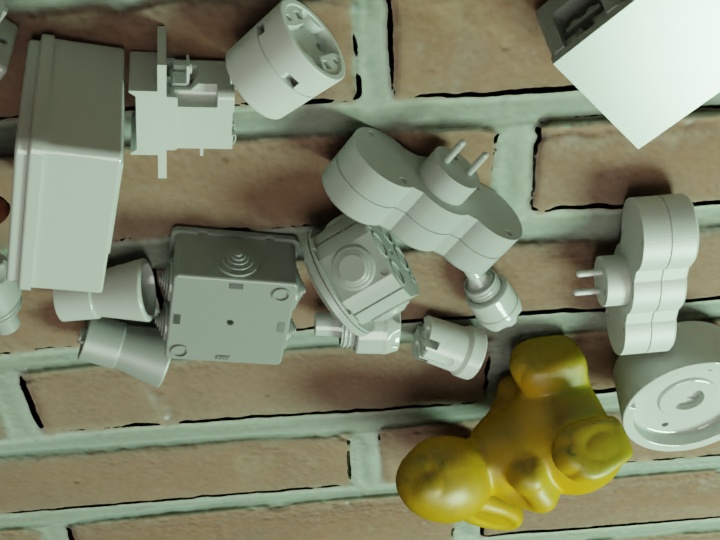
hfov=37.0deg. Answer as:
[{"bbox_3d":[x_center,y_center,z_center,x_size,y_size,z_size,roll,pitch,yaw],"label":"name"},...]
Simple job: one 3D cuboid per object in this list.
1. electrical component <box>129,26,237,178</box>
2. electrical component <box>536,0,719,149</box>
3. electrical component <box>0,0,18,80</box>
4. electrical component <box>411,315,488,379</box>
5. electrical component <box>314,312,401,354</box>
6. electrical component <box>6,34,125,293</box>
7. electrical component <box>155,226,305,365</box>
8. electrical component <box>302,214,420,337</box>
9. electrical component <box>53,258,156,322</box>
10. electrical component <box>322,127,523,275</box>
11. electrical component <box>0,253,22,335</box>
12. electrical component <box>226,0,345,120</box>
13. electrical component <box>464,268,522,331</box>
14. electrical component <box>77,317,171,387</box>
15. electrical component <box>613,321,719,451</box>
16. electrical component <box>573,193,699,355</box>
[{"bbox_3d":[-0.105,-0.099,0.641,0.064,0.042,0.081,-1,134,-11],"label":"electrical component"},{"bbox_3d":[0.188,-0.154,0.610,0.150,0.061,0.089,-37,127,25],"label":"electrical component"},{"bbox_3d":[-0.218,-0.138,0.585,0.066,0.047,0.077,30,124,-31],"label":"electrical component"},{"bbox_3d":[0.067,0.057,0.815,0.046,0.040,0.040,20,128,-16],"label":"electrical component"},{"bbox_3d":[-0.002,0.040,0.785,0.062,0.043,0.043,1,133,-6],"label":"electrical component"},{"bbox_3d":[-0.169,-0.061,0.623,0.056,0.108,0.108,5,133,-17],"label":"electrical component"},{"bbox_3d":[-0.091,0.021,0.752,0.100,0.048,0.099,5,133,-12],"label":"electrical component"},{"bbox_3d":[0.000,0.000,0.723,0.051,0.080,0.080,-30,130,13],"label":"electrical component"},{"bbox_3d":[-0.178,0.016,0.743,0.065,0.044,0.044,-5,134,4],"label":"electrical component"},{"bbox_3d":[0.052,-0.054,0.695,0.138,0.052,0.073,24,126,-27],"label":"electrical component"},{"bbox_3d":[-0.252,0.018,0.734,0.043,0.043,0.062,-10,135,2],"label":"electrical component"},{"bbox_3d":[-0.044,-0.120,0.621,0.047,0.055,0.055,-32,129,27],"label":"electrical component"},{"bbox_3d":[0.092,0.015,0.780,0.035,0.035,0.061,-25,129,16],"label":"electrical component"},{"bbox_3d":[-0.172,0.056,0.782,0.065,0.044,0.044,18,129,-16],"label":"electrical component"},{"bbox_3d":[0.253,0.086,0.850,0.108,0.060,0.108,-4,134,-4],"label":"electrical component"},{"bbox_3d":[0.190,0.006,0.771,0.074,0.052,0.138,-5,134,-2],"label":"electrical component"}]
